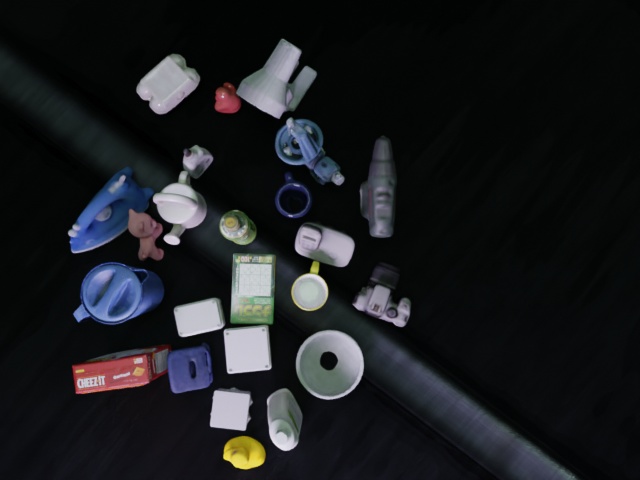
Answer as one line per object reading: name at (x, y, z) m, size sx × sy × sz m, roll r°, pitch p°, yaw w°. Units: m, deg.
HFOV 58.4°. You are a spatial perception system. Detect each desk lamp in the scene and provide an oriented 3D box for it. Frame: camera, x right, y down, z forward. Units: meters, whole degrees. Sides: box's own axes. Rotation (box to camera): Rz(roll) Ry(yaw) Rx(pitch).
desk lamp at (-0.103, -0.387, 1.399) m, size 0.118 × 0.213 × 0.203 m, roll 32°, pitch 86°, yaw 2°

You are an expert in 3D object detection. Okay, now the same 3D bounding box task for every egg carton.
egg carton at (-0.387, -0.399, 1.467) m, size 0.150 × 0.069 × 0.107 m, roll -44°, pitch 88°, yaw -3°

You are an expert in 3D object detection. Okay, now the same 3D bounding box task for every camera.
camera at (0.167, 0.130, 1.423) m, size 0.143 × 0.101 × 0.137 m, roll 21°, pitch 86°, yaw 1°

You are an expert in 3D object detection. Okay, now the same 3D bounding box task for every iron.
iron at (-0.539, -0.065, 1.405) m, size 0.118 × 0.141 × 0.258 m, roll 43°, pitch 86°, yaw 2°

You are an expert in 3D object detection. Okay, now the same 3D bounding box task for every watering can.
watering can at (-0.339, -0.079, 1.382) m, size 0.101 × 0.194 × 0.173 m, roll -14°, pitch 86°, yaw -2°

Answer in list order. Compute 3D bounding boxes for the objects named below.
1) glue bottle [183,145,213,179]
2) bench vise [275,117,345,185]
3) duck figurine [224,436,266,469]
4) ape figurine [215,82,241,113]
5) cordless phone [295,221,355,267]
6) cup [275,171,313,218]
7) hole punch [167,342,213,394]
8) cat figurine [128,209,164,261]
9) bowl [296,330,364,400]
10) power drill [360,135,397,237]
glue bottle at (-0.308, -0.200, 1.402) m, size 0.037 × 0.173 × 0.078 m, roll 40°, pitch 86°, yaw 2°
bench vise at (-0.018, -0.227, 1.385) m, size 0.207 × 0.219 × 0.121 m, roll 25°, pitch 86°, yaw 1°
duck figurine at (-0.186, 0.527, 1.396) m, size 0.104 × 0.086 × 0.077 m, roll 13°, pitch 86°, yaw 0°
ape figurine at (-0.240, -0.363, 1.456) m, size 0.076 × 0.092 × 0.078 m, roll 43°, pitch 86°, yaw 2°
cordless phone at (0.013, 0.005, 1.387) m, size 0.147 × 0.185 × 0.094 m, roll 16°, pitch 86°, yaw 1°
cup at (-0.068, -0.109, 1.439) m, size 0.091 × 0.095 × 0.118 m, roll -14°, pitch 86°, yaw -2°
hole punch at (-0.317, 0.313, 1.406) m, size 0.101 × 0.091 × 0.109 m, roll -8°, pitch 86°, yaw -1°
cat figurine at (-0.435, -0.013, 1.414) m, size 0.067 × 0.117 × 0.128 m, roll -6°, pitch 86°, yaw -1°
bowl at (0.024, 0.304, 1.421) m, size 0.167 × 0.074 × 0.167 m, roll 0°, pitch 86°, yaw -1°
power drill at (0.142, -0.117, 1.386) m, size 0.075 × 0.208 × 0.230 m, roll -1°, pitch 86°, yaw -1°
